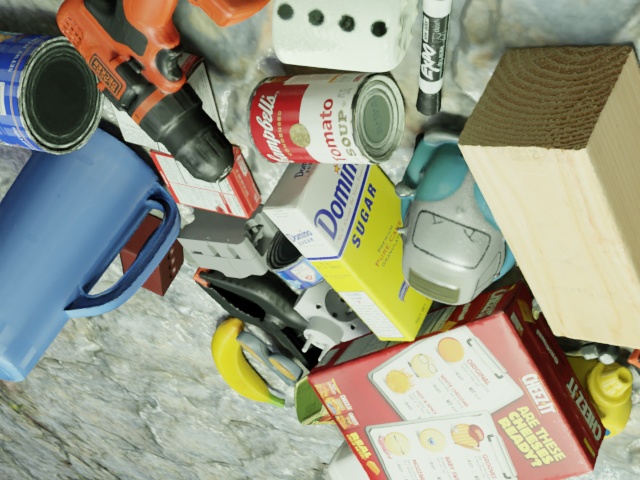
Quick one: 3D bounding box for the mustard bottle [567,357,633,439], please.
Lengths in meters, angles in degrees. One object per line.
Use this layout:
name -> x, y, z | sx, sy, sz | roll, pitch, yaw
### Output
mustard bottle -> 0.235, 0.153, 0.999 | 0.096, 0.058, 0.192 | 31, 151, -3

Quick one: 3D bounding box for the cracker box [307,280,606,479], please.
cracker box -> 0.120, 0.145, 0.953 | 0.214, 0.072, 0.164 | -23, 103, 34

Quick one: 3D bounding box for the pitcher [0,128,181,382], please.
pitcher -> -0.257, 0.015, 1.029 | 0.145, 0.242, 0.149 | 42, 155, -28

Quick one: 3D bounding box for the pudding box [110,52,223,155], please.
pudding box -> -0.135, -0.119, 0.917 | 0.090, 0.039, 0.113 | 18, 152, 17

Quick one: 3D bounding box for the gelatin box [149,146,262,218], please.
gelatin box -> -0.105, -0.060, 0.993 | 0.089, 0.030, 0.073 | 12, 147, 28

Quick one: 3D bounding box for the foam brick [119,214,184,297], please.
foam brick -> -0.183, 0.015, 1.166 | 0.051, 0.053, 0.078 | 24, 153, 9

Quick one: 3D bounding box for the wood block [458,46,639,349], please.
wood block -> 0.181, -0.025, 0.723 | 0.090, 0.090, 0.206 | 6, 145, 38

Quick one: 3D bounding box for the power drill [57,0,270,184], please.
power drill -> -0.104, -0.144, 0.773 | 0.184, 0.057, 0.188 | 48, 143, -1

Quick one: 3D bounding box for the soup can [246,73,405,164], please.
soup can -> 0.004, -0.091, 0.802 | 0.102, 0.068, 0.068 | 5, 143, 37

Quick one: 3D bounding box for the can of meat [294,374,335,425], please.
can of meat -> 0.026, 0.174, 1.190 | 0.083, 0.057, 0.102 | 3, 159, -20

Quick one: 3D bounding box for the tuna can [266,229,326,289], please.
tuna can -> -0.006, 0.001, 0.943 | 0.033, 0.086, 0.086 | 40, 150, -24

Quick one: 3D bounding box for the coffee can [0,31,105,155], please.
coffee can -> -0.279, -0.135, 0.953 | 0.140, 0.102, 0.102 | 11, 147, 30

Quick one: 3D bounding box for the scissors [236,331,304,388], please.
scissors -> -0.029, 0.168, 1.279 | 0.096, 0.016, 0.201 | 20, 160, 46

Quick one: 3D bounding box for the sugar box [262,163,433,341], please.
sugar box -> 0.036, -0.004, 0.889 | 0.048, 0.093, 0.176 | -2, 139, 44

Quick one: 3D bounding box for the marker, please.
marker -> 0.077, -0.126, 0.728 | 0.020, 0.020, 0.121 | 21, 151, 15

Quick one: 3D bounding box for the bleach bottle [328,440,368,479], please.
bleach bottle -> 0.092, 0.221, 1.194 | 0.068, 0.102, 0.251 | 40, 152, 0

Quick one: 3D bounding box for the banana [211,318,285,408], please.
banana -> -0.100, 0.150, 1.332 | 0.070, 0.037, 0.197 | -3, 143, 16

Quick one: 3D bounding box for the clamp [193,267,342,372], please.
clamp -> -0.037, 0.079, 1.152 | 0.209, 0.036, 0.165 | 35, 151, -18

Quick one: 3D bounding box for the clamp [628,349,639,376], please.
clamp -> 0.342, 0.135, 0.891 | 0.171, 0.039, 0.120 | 35, 151, -10
